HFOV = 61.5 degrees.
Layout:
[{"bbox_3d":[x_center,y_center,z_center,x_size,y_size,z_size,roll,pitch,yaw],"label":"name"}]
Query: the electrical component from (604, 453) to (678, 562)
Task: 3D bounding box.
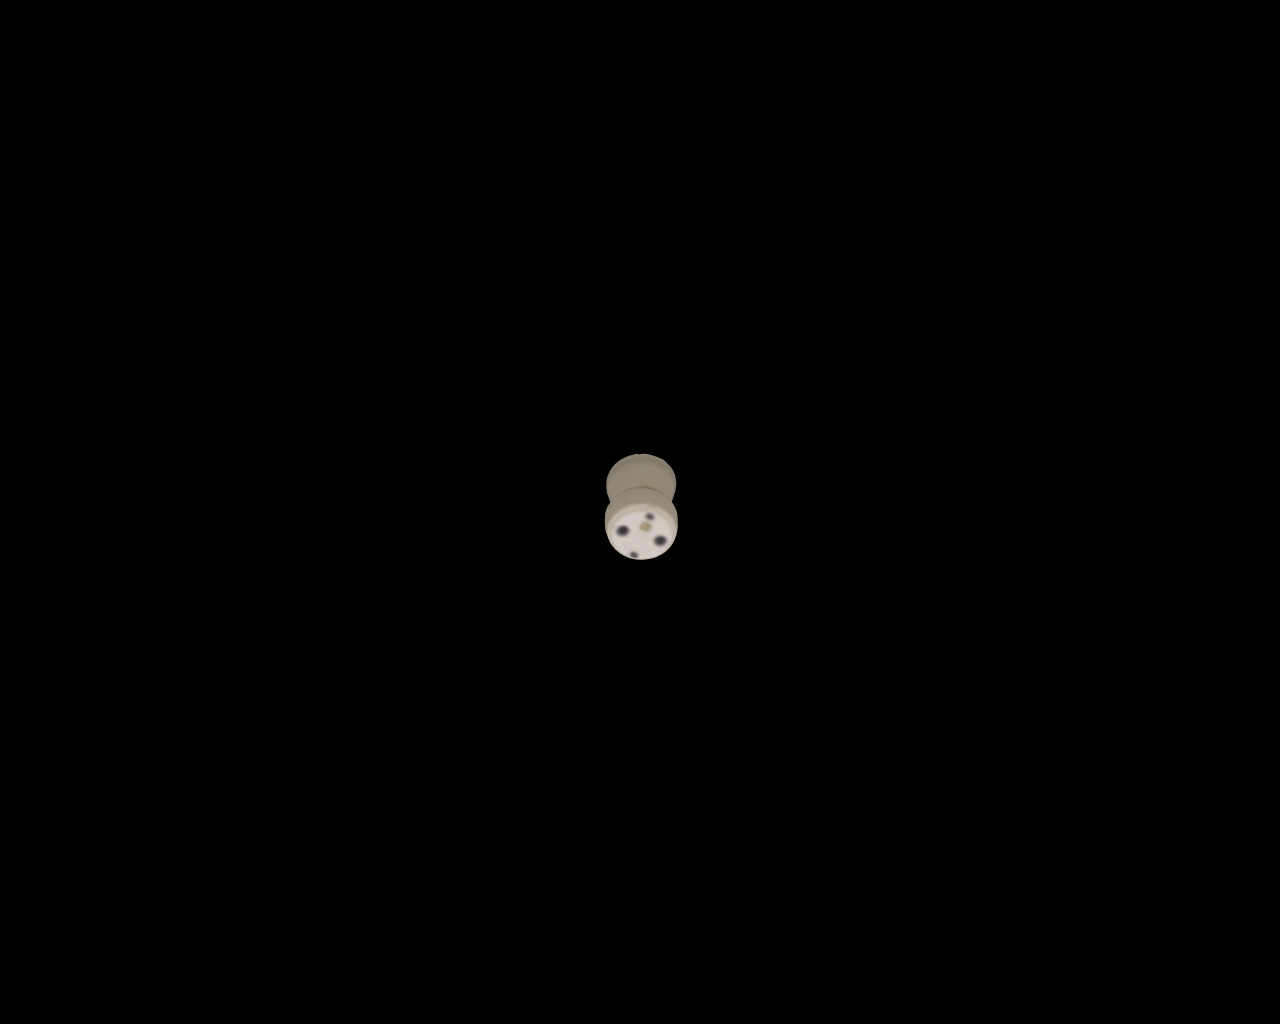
[{"bbox_3d":[0.001,-0.003,0.650,0.045,0.044,0.055,0,37,0],"label":"electrical component"}]
